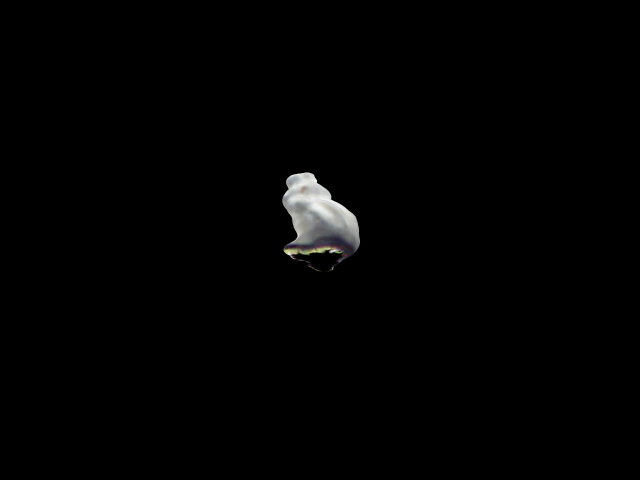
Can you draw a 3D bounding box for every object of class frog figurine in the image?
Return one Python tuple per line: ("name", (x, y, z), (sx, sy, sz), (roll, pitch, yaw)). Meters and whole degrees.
("frog figurine", (0.003, -0.043, 0.850), (0.137, 0.162, 0.121), (16, -28, -33))
